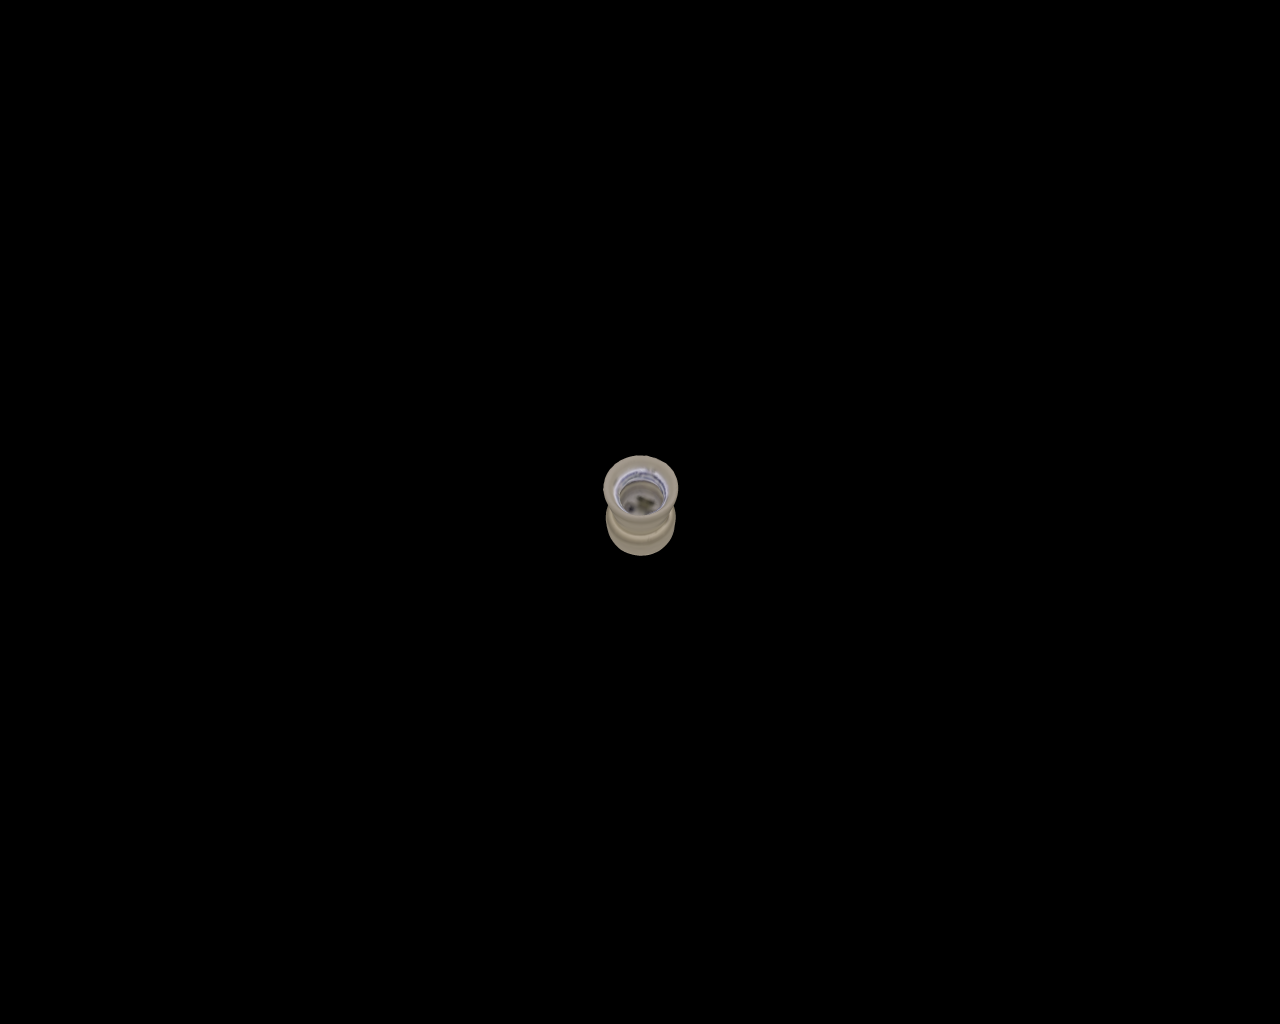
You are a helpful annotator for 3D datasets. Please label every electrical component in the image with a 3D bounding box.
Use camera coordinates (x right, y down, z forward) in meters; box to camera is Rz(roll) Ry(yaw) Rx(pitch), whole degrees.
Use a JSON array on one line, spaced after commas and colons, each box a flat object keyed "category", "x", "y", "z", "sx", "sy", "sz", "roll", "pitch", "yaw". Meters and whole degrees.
[{"category": "electrical component", "x": 0.001, "y": -0.003, "z": 0.650, "sx": 0.045, "sy": 0.045, "sz": 0.055, "roll": 0, "pitch": -28, "yaw": 0}]
